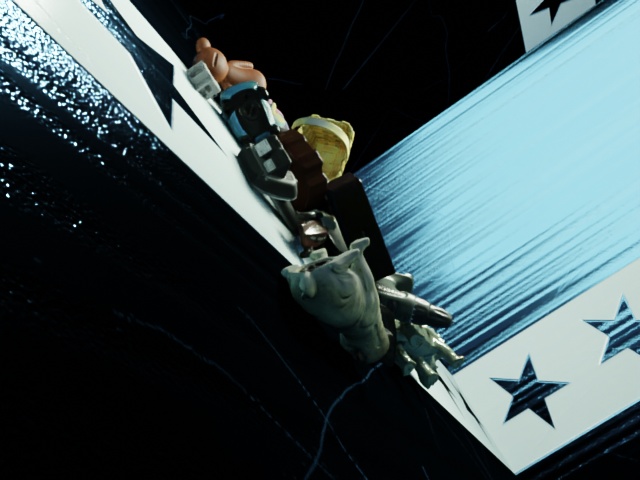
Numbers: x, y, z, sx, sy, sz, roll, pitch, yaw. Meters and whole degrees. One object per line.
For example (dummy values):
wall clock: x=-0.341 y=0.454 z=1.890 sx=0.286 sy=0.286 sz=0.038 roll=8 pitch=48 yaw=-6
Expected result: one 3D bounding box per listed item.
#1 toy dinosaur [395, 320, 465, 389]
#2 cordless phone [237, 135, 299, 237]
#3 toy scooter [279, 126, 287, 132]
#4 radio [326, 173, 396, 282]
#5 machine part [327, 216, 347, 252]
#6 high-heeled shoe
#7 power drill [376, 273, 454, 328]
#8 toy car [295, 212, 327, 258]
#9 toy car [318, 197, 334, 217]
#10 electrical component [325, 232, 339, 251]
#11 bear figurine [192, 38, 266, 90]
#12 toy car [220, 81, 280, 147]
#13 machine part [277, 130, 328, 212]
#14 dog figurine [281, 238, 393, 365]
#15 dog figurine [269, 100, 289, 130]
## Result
toy dinosaur: x=0.209 y=0.237 z=1.296 sx=0.404 sy=0.131 sz=0.192 roll=43 pitch=-1 yaw=-38
cordless phone: x=-0.084 y=-0.102 z=1.080 sx=0.147 sy=0.089 sz=0.184 roll=60 pitch=-3 yaw=45
toy scooter: x=-0.098 y=-0.193 z=1.302 sx=0.135 sy=0.075 sz=0.183 roll=25 pitch=-41 yaw=44
radio: x=0.083 y=-0.029 z=1.179 sx=0.131 sy=0.073 sz=0.229 roll=-119 pitch=-173 yaw=-71
machine part: x=0.051 y=0.027 z=1.329 sx=0.243 sy=0.079 sz=0.079 roll=54 pitch=7 yaw=-22
high-heeled shoe: x=0.070 y=0.135 z=1.070 sx=0.145 sy=0.086 sz=0.248 roll=146 pitch=-75 yaw=-70
power drill: x=0.185 y=0.135 z=1.243 sx=0.232 sy=0.085 sz=0.207 roll=13 pitch=18 yaw=4
toy car: x=-0.011 y=-0.012 z=1.061 sx=0.202 sy=0.053 sz=0.089 roll=-7 pitch=93 yaw=-85
toy car: x=-0.009 y=-0.131 z=1.238 sx=0.201 sy=0.056 sz=0.074 roll=52 pitch=-21 yaw=-26
electrical component: x=-0.003 y=-0.004 z=1.227 sx=0.119 sy=0.048 sz=0.074 roll=59 pitch=6 yaw=15
bear figurine: x=-0.231 y=-0.377 z=1.271 sx=0.196 sy=0.132 sz=0.120 roll=12 pitch=72 yaw=-37
toy car: x=-0.156 y=-0.269 z=1.220 sx=0.161 sy=0.109 sz=0.103 roll=64 pitch=-11 yaw=-1
machine part: x=-0.056 y=-0.141 z=1.146 sx=0.180 sy=0.056 sz=0.179 roll=40 pitch=-36 yaw=37
dog figurine: x=0.035 y=0.111 z=0.773 sx=0.172 sy=0.121 sz=0.190 roll=-26 pitch=100 yaw=-51
dog figurine: x=-0.114 y=-0.256 z=1.437 sx=0.219 sy=0.108 sz=0.192 roll=55 pitch=5 yaw=-27
